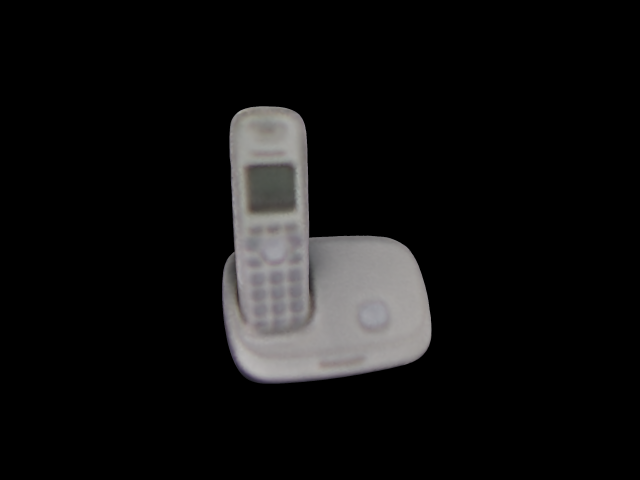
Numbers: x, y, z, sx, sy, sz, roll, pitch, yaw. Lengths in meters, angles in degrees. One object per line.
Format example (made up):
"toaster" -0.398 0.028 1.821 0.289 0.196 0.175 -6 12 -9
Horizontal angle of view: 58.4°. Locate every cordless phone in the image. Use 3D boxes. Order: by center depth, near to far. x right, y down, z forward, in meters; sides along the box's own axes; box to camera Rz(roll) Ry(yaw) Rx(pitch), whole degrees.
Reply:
"cordless phone" 0.004 0.001 0.400 0.148 0.185 0.094 -5 19 -14
